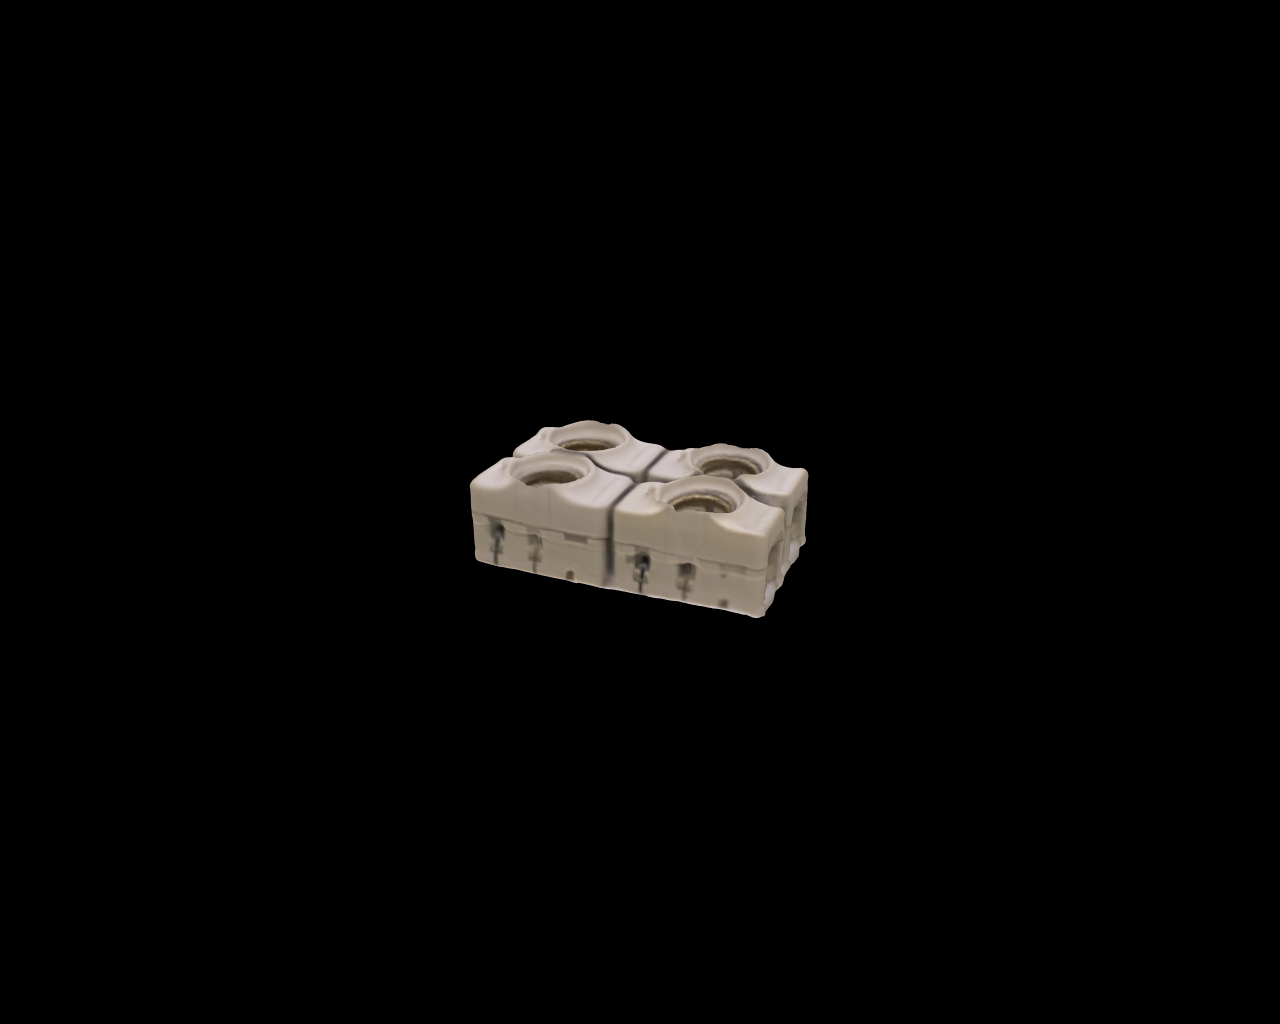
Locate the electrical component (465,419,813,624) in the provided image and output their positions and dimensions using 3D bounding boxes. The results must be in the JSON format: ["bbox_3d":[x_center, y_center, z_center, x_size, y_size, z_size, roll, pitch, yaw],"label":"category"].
[{"bbox_3d":[0.001,-0.003,0.650,0.186,0.060,0.106,10,28,20],"label":"electrical component"}]
